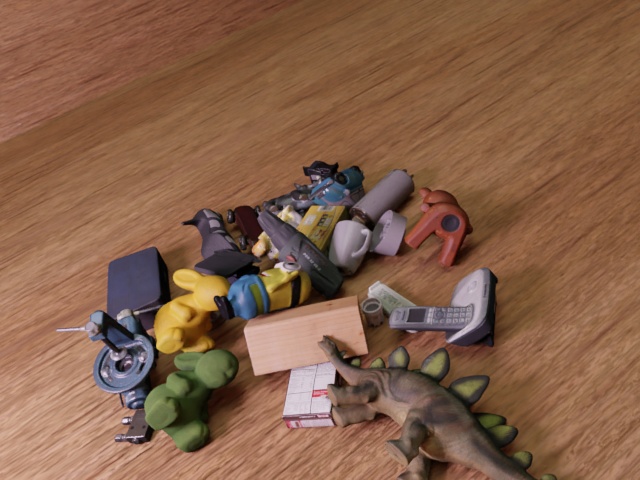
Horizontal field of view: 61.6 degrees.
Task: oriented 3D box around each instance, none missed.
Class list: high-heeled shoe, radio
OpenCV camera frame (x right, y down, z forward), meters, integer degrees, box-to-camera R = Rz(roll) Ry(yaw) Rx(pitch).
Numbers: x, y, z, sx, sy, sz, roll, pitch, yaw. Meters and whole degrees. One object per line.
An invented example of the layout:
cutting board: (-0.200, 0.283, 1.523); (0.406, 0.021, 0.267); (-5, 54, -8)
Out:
high-heeled shoe: (-0.244, -0.004, 1.375); (0.249, 0.086, 0.145); (35, 24, 25)
radio: (-0.428, 0.118, 1.273); (0.131, 0.073, 0.230); (-22, 39, -5)

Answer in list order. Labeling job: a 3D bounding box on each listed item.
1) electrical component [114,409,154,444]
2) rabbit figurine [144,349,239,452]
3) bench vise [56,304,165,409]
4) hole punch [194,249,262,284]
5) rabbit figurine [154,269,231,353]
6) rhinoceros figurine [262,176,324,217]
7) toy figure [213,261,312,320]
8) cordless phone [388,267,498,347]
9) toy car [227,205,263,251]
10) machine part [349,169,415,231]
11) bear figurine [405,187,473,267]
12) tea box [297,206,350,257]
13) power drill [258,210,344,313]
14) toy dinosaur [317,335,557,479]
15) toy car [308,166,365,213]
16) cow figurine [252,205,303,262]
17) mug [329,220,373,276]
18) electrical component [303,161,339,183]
electrical component: (-0.327, 0.342, 0.985); (0.094, 0.021, 0.063); (-9, 38, 12)
rabbit figurine: (-0.214, 0.264, 0.962); (0.170, 0.121, 0.159); (-42, 19, -7)
bench vise: (-0.379, 0.197, 1.028); (0.129, 0.240, 0.224); (-12, 53, 4)
hole punch: (-0.207, 0.083, 1.220); (0.142, 0.092, 0.116); (7, 28, 32)
rabbit figurine: (-0.236, 0.130, 1.062); (0.173, 0.121, 0.162); (-43, 40, 20)
rhinoceros figurine: (-0.054, -0.100, 1.391); (0.190, 0.073, 0.112); (-24, 26, -3)
toy figure: (-0.102, 0.099, 1.002); (0.180, 0.089, 0.082); (-24, 34, -25)
cordless phone: (0.223, 0.120, 0.970); (0.184, 0.088, 0.147); (-1, 41, 22)
toy car: (-0.176, -0.028, 1.362); (0.089, 0.053, 0.202); (-8, 34, -21)
machine part: (0.150, -0.094, 1.284); (0.079, 0.079, 0.243); (18, 50, 39)
bear figurine: (0.252, -0.040, 1.161); (0.132, 0.120, 0.196); (-60, 6, 11)
tea box: (-0.003, -0.004, 1.242); (0.098, 0.068, 0.170); (3, 43, 30)
power drill: (-0.082, 0.075, 1.102); (0.232, 0.086, 0.207); (36, 63, 0)
toy dinosaur: (0.173, 0.268, 0.798); (0.198, 0.104, 0.472); (-35, 49, -26)
toy car: (0.056, -0.112, 1.326); (0.109, 0.103, 0.161); (-31, -3, 41)
cow figurine: (-0.090, -0.001, 1.265); (0.068, 0.098, 0.167); (-38, 13, 47)
mug: (0.069, 0.021, 1.163); (0.110, 0.080, 0.107); (-9, 54, 47)
electrical component: (-0.002, -0.175, 1.454); (0.119, 0.074, 0.048); (11, 45, 28)
